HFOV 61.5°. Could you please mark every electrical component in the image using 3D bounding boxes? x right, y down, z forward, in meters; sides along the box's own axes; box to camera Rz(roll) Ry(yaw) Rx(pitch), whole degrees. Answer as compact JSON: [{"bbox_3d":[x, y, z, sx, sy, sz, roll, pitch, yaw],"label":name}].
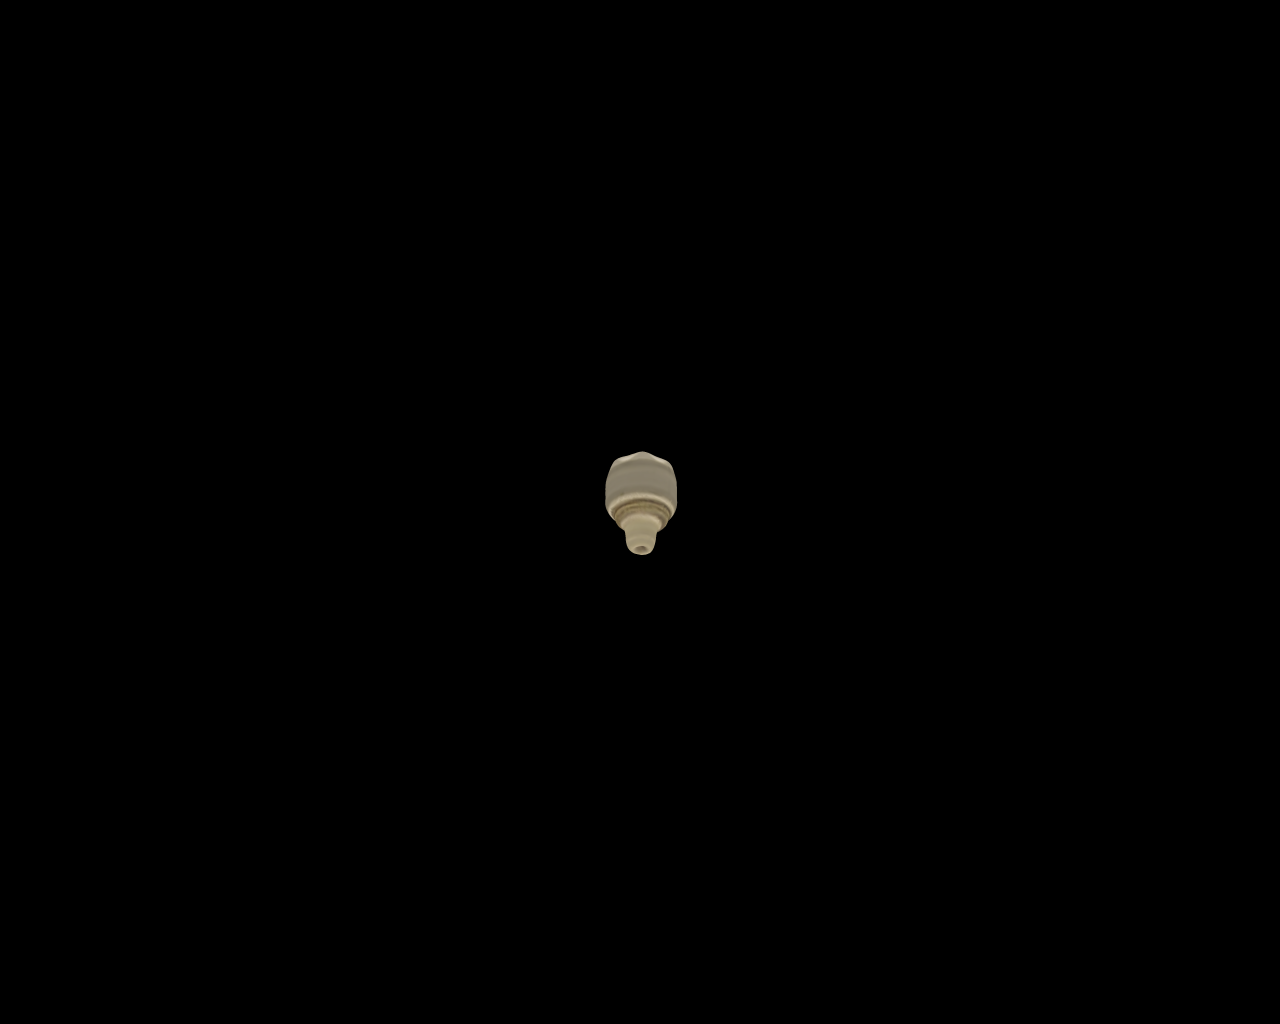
[{"bbox_3d":[0.001,-0.003,0.650,0.043,0.062,0.043,0,-33,0],"label":"electrical component"}]
